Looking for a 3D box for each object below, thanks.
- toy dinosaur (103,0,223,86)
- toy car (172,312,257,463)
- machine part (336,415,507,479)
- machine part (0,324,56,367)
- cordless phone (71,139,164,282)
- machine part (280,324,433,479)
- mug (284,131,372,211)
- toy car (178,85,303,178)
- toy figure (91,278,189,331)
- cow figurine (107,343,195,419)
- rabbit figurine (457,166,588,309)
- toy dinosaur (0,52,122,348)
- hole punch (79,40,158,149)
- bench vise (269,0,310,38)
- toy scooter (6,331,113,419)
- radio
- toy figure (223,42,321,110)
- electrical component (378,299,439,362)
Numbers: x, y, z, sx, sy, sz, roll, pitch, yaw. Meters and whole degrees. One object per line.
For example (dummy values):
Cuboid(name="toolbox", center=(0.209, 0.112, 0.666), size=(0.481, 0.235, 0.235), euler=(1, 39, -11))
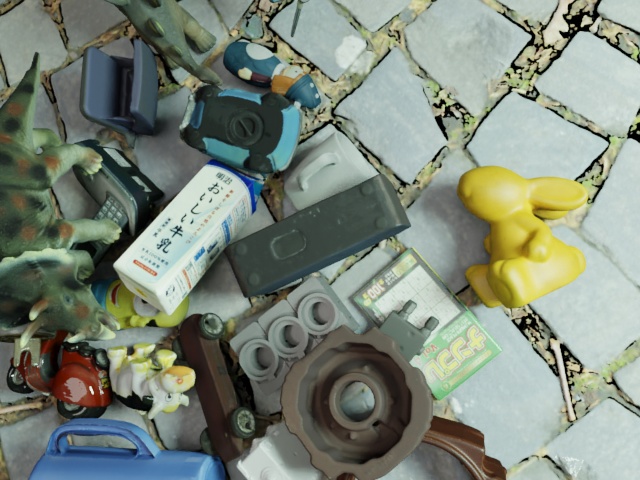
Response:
Cuboid(name="toy dinosaur", center=(-0.279, -0.399, 0.752), size=(0.105, 0.198, 0.471), euler=(-37, 81, 4))
Cuboid(name="toy car", center=(-0.142, 0.195, 0.731), size=(0.089, 0.053, 0.202), euler=(-39, 65, 31))
Cuboid(name="machine part", center=(0.119, 0.324, 0.669), size=(0.202, 0.087, 0.201), euler=(12, 89, 14))
Cuboid(name="machine part", center=(-0.412, 0.056, 0.758), size=(0.079, 0.079, 0.243), euler=(-10, 73, 11))
Cuboid(name="cordless phone", center=(-0.340, -0.040, 0.800), size=(0.147, 0.088, 0.184), euler=(43, 102, 11))
Cuboid(name="machine part", center=(0.045, 0.191, 0.637), size=(0.180, 0.056, 0.179), euler=(-5, 72, 17))
Cuboid(name="mug", center=(0.003, -0.081, 0.717), size=(0.107, 0.109, 0.081), euler=(-37, 84, 21))
Cuboid(name="toy car", center=(-0.105, -0.144, 0.741), size=(0.162, 0.103, 0.109), euler=(12, 83, 4))
Cuboid(name="toy figure", center=(-0.276, 0.091, 0.776), size=(0.180, 0.089, 0.082), euler=(-10, 80, 20))
Cuboid(name="cow figurine", center=(-0.231, 0.201, 0.733), size=(0.168, 0.068, 0.098), euler=(6, 96, 46))
Cuboid(name="rabbit figurine", center=(0.240, -0.019, 0.650), size=(0.162, 0.122, 0.173), euler=(-28, 80, 4))
Cuboid(name="toy dinosaur", center=(-0.374, -0.049, 0.677), size=(0.131, 0.192, 0.404), euler=(-22, 90, 24))
Cuboid(name="hole punch", center=(-0.270, -0.215, 0.776), size=(0.092, 0.115, 0.142), euler=(-5, 83, 18))
Cuboid(name="bench vise", center=(-0.096, -0.399, 0.734), size=(0.224, 0.128, 0.241), euler=(-24, 67, -18))
Cuboid(name="toy scooter", center=(-0.378, 0.178, 0.796), size=(0.184, 0.075, 0.135), euler=(15, 88, 18))
Cuboid(name="radio", center=(-0.001, -0.002, 0.695), size=(0.230, 0.131, 0.073), euler=(-26, 83, 10))
Cuboid(name="toy figure", center=(-0.065, -0.232, 0.761), size=(0.155, 0.057, 0.064), euler=(28, 75, 15))
Cuboid(name="electrical component", center=(0.108, 0.127, 0.703), size=(0.063, 0.021, 0.094), euler=(38, 97, 12))
